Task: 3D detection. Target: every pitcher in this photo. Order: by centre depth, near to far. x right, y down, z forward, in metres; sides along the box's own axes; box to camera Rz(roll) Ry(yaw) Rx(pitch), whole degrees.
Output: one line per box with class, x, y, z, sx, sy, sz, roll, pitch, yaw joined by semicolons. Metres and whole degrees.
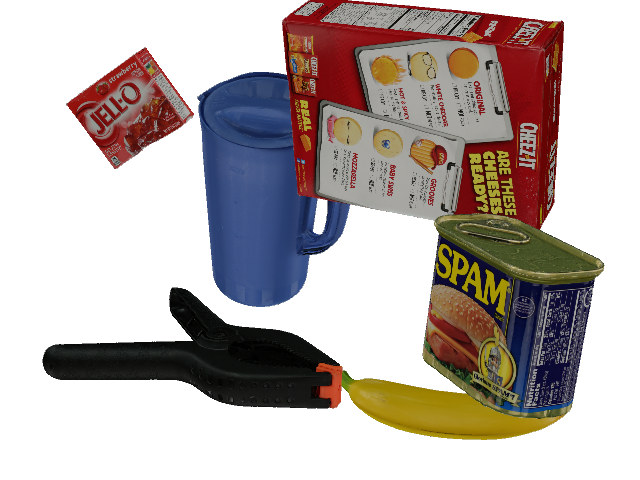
pitcher;-0.053;-0.042;1.136;0.145;0.243;0.149;-5;43;-10

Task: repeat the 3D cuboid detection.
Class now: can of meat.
can of meat;0.101;0.039;0.585;0.057;0.084;0.102;-3;19;-26

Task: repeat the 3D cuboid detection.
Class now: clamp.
clamp;-0.075;0.081;0.797;0.210;0.036;0.164;9;20;21

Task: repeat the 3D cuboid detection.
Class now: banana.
banana;0.110;0.136;0.883;0.198;0.037;0.069;8;31;3

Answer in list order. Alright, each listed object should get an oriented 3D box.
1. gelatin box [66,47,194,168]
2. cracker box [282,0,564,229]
gelatin box;-0.169;-0.115;0.942;0.089;0.073;0.030;-28;15;26
cracker box;0.082;-0.103;0.865;0.214;0.164;0.072;11;36;23
